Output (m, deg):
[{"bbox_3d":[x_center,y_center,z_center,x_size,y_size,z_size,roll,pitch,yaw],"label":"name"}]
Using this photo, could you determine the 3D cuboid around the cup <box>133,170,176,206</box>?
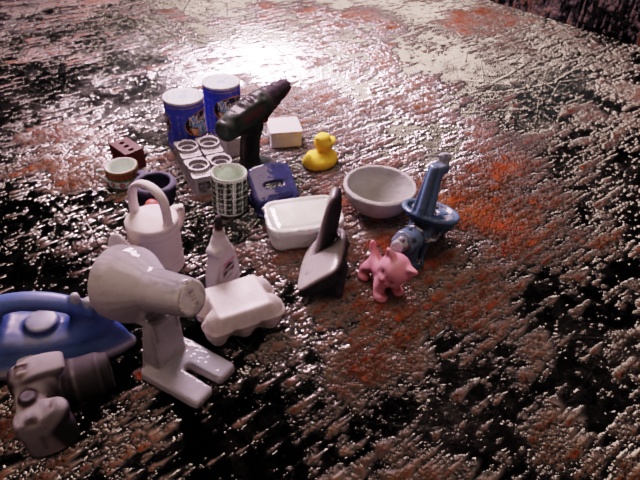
[{"bbox_3d":[-0.363,-0.095,1.252,0.092,0.095,0.117,-28,48,-33],"label":"cup"}]

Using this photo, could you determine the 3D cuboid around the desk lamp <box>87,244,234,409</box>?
[{"bbox_3d":[-0.242,0.122,0.889,0.202,0.214,0.118,21,42,22],"label":"desk lamp"}]

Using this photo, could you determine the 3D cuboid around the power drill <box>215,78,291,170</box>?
[{"bbox_3d":[-0.153,-0.264,1.387,0.075,0.208,0.230,27,44,28],"label":"power drill"}]

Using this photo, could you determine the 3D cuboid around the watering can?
[{"bbox_3d":[-0.320,-0.022,1.082,0.101,0.194,0.173,7,39,5],"label":"watering can"}]

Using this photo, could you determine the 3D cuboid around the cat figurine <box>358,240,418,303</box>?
[{"bbox_3d":[0.127,0.051,1.081,0.067,0.118,0.127,-16,42,-22],"label":"cat figurine"}]

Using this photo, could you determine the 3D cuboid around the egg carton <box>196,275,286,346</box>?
[{"bbox_3d":[-0.143,0.122,1.012,0.151,0.069,0.107,-17,42,-23],"label":"egg carton"}]

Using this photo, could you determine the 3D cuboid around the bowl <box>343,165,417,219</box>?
[{"bbox_3d":[0.133,-0.098,1.304,0.167,0.075,0.167,2,38,-1],"label":"bowl"}]

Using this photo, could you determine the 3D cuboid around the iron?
[{"bbox_3d":[-0.440,0.132,0.923,0.258,0.141,0.118,-5,39,-10],"label":"iron"}]

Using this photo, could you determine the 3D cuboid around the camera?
[{"bbox_3d":[-0.378,0.220,0.848,0.137,0.101,0.142,-15,42,-21],"label":"camera"}]

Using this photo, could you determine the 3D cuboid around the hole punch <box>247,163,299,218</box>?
[{"bbox_3d":[-0.104,-0.114,1.296,0.109,0.091,0.101,-13,41,-19],"label":"hole punch"}]

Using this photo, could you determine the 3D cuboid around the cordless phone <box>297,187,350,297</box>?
[{"bbox_3d":[0.010,0.004,1.078,0.094,0.185,0.147,5,38,3],"label":"cordless phone"}]

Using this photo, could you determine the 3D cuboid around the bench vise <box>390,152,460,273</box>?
[{"bbox_3d":[0.216,-0.050,1.132,0.121,0.220,0.207,13,39,12],"label":"bench vise"}]

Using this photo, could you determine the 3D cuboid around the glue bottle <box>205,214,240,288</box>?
[{"bbox_3d":[-0.182,0.026,1.047,0.037,0.173,0.078,16,40,17],"label":"glue bottle"}]

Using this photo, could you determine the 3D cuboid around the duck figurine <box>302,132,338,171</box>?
[{"bbox_3d":[0.002,-0.230,1.453,0.105,0.086,0.077,-29,48,-33],"label":"duck figurine"}]

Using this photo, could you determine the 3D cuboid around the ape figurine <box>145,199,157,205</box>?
[{"bbox_3d":[-0.346,-0.042,1.189,0.078,0.092,0.076,-16,42,-22],"label":"ape figurine"}]
